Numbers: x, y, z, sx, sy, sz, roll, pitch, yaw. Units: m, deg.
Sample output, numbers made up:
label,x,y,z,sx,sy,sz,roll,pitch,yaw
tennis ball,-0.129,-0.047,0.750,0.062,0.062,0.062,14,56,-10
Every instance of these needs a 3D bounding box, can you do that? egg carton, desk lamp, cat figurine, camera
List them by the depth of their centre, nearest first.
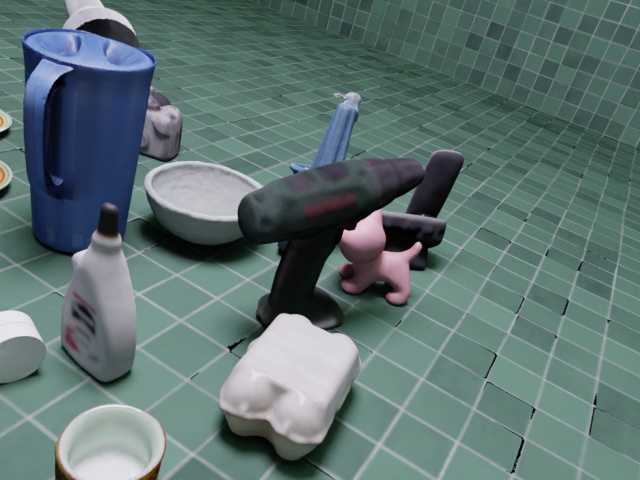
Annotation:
label,x,y,z,sx,sy,sz,roll,pitch,yaw
egg carton,-0.025,0.134,0.551,0.107,0.069,0.150,23,29,11
cat figurine,0.074,0.015,0.767,0.128,0.118,0.067,12,29,-8
desk lamp,-0.403,-0.317,0.996,0.118,0.213,0.202,-7,36,-36
camera,-0.298,-0.220,1.000,0.143,0.101,0.137,19,28,5

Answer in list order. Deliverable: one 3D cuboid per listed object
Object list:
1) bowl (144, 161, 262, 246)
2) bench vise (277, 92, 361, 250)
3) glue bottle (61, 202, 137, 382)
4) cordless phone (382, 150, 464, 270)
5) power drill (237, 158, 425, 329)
label,x,y,z,sx,sy,sz,roll,pitch,yaw
bowl,-0.157,-0.041,0.785,0.167,0.075,0.167,13,29,-7
bench vise,0.019,-0.089,0.813,0.121,0.220,0.207,11,29,-10
glue bottle,-0.195,0.043,0.512,0.078,0.173,0.037,29,31,22
cordless phone,0.127,-0.058,0.854,0.148,0.185,0.094,5,31,-21
power drill,0.006,0.002,0.656,0.230,0.208,0.075,-8,37,-38
